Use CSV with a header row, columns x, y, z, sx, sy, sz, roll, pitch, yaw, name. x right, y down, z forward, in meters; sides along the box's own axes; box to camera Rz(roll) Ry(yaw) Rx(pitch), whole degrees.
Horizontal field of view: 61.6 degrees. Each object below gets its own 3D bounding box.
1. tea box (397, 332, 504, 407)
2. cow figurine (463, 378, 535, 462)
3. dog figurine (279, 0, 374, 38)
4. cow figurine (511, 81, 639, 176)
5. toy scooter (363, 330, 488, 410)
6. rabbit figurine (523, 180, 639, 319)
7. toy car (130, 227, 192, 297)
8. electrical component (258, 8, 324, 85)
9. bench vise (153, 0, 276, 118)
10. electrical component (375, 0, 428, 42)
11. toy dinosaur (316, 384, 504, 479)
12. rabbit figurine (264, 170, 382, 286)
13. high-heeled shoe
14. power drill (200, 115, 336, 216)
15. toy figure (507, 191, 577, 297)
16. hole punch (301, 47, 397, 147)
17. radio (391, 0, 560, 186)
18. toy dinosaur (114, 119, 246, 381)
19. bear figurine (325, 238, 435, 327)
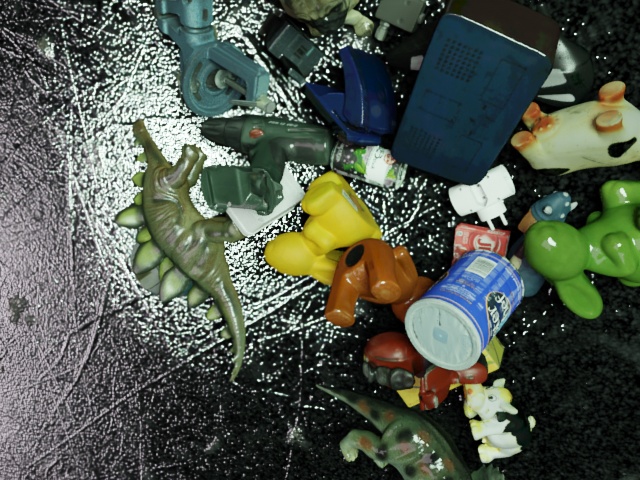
x,y,z,sx,sy,sz,roll,pitch,yaw,name
0.184,0.177,0.835,0.169,0.068,0.098,-38,89,32,tea box
0.267,0.260,0.796,0.098,0.068,0.167,-15,130,13,cow figurine
-0.019,-0.324,0.686,0.173,0.190,0.121,11,112,24,dog figurine
0.344,-0.118,0.632,0.195,0.085,0.127,-7,147,41,cow figurine
0.132,0.183,0.744,0.184,0.135,0.075,4,108,28,toy scooter
0.327,0.009,0.661,0.170,0.121,0.158,-5,128,-4,rabbit figurine
-0.297,0.043,1.006,0.109,0.103,0.161,-28,96,30,toy car
-0.038,-0.266,0.747,0.074,0.119,0.048,31,112,-36,electrical component
-0.147,-0.269,0.798,0.241,0.129,0.223,39,130,29,bench vise
0.111,-0.309,0.724,0.063,0.021,0.094,31,118,13,electrical component
0.171,0.362,0.886,0.192,0.131,0.405,-43,82,19,toy dinosaur
-0.002,-0.003,0.835,0.173,0.122,0.162,-35,114,12,rabbit figurine
0.215,-0.218,0.696,0.249,0.086,0.145,2,140,43,high-heeled shoe
-0.102,-0.120,0.793,0.232,0.207,0.085,6,121,11,power drill
0.291,0.002,0.722,0.058,0.064,0.154,24,118,28,toy figure
0.056,-0.193,0.735,0.092,0.142,0.116,-41,76,27,hole punch
0.177,-0.172,0.647,0.131,0.073,0.229,23,148,5,radio
-0.217,0.003,0.912,0.198,0.105,0.471,-32,84,8,toy dinosaur
0.111,0.087,0.774,0.120,0.132,0.195,-32,122,30,bear figurine
